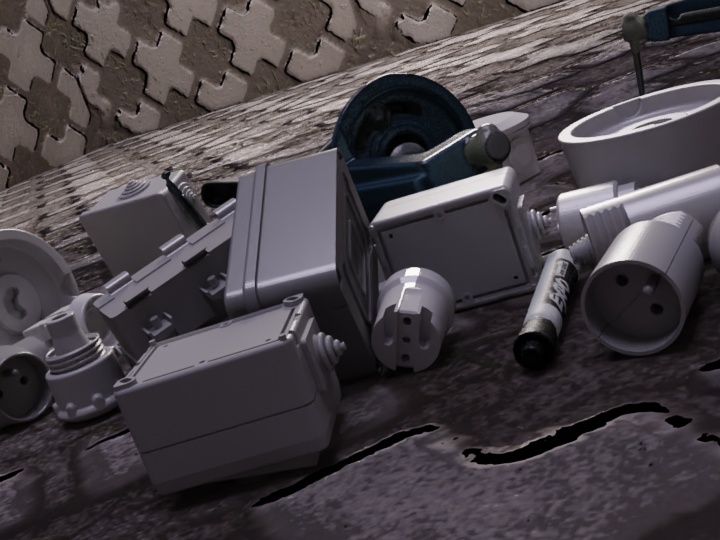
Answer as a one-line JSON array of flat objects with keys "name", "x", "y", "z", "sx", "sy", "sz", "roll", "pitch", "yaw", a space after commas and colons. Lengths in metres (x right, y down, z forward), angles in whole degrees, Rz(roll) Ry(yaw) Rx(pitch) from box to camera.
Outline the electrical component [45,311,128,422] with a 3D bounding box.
[{"name": "electrical component", "x": -0.167, "y": 0.056, "z": 0.639, "sx": 0.048, "sy": 0.062, "sz": 0.048, "roll": -18, "pitch": 14, "yaw": 5}]

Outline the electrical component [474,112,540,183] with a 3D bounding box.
[{"name": "electrical component", "x": 0.103, "y": -0.093, "z": 0.868, "sx": 0.080, "sy": 0.051, "sz": 0.080, "roll": -18, "pitch": 14, "yaw": 5}]

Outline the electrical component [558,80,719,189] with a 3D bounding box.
[{"name": "electrical component", "x": 0.178, "y": -0.066, "z": 0.637, "sx": 0.108, "sy": 0.060, "sz": 0.108, "roll": -19, "pitch": 14, "yaw": 5}]

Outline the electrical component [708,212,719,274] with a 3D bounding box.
[{"name": "electrical component", "x": 0.174, "y": -0.013, "z": 0.473, "sx": 0.043, "sy": 0.043, "sz": 0.062, "roll": -20, "pitch": 12, "yaw": 0}]

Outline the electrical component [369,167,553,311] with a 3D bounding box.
[{"name": "electrical component", "x": 0.062, "y": -0.017, "z": 0.607, "sx": 0.096, "sy": 0.061, "sz": 0.061, "roll": -16, "pitch": 14, "yaw": 16}]

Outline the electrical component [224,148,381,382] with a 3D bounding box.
[{"name": "electrical component", "x": -0.028, "y": 0.000, "z": 0.560, "sx": 0.057, "sy": 0.078, "sz": 0.113, "roll": -14, "pitch": 40, "yaw": 11}]

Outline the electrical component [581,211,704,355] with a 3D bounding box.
[{"name": "electrical component", "x": 0.130, "y": 0.001, "z": 0.479, "sx": 0.043, "sy": 0.043, "sz": 0.081, "roll": -12, "pitch": 16, "yaw": 30}]

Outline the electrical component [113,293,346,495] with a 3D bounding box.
[{"name": "electrical component", "x": -0.049, "y": 0.056, "z": 0.477, "sx": 0.096, "sy": 0.061, "sz": 0.061, "roll": -17, "pitch": 14, "yaw": 10}]

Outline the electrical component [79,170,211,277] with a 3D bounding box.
[{"name": "electrical component", "x": -0.172, "y": -0.030, "z": 0.905, "sx": 0.100, "sy": 0.099, "sz": 0.048, "roll": -13, "pitch": 28, "yaw": 26}]

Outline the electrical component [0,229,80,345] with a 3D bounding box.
[{"name": "electrical component", "x": -0.267, "y": 0.030, "z": 0.795, "sx": 0.060, "sy": 0.108, "sz": 0.108, "roll": -19, "pitch": 12, "yaw": 30}]

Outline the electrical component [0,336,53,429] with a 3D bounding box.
[{"name": "electrical component", "x": -0.225, "y": 0.069, "z": 0.705, "sx": 0.077, "sy": 0.044, "sz": 0.079, "roll": -6, "pitch": 19, "yaw": 43}]

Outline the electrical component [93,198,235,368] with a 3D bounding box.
[{"name": "electrical component", "x": -0.092, "y": 0.012, "z": 0.645, "sx": 0.121, "sy": 0.063, "sz": 0.079, "roll": -36, "pitch": 27, "yaw": -18}]

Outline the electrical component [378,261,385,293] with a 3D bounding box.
[{"name": "electrical component", "x": 0.000, "y": 0.000, "z": 0.658, "sx": 0.040, "sy": 0.046, "sz": 0.040, "roll": -18, "pitch": 14, "yaw": 5}]

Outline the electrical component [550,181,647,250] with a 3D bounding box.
[{"name": "electrical component", "x": 0.143, "y": -0.029, "z": 0.586, "sx": 0.078, "sy": 0.040, "sz": 0.040, "roll": -13, "pitch": 15, "yaw": 23}]

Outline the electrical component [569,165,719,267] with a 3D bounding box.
[{"name": "electrical component", "x": 0.145, "y": -0.019, "z": 0.539, "sx": 0.081, "sy": 0.043, "sz": 0.043, "roll": -18, "pitch": 14, "yaw": 8}]

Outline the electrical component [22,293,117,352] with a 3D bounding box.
[{"name": "electrical component", "x": -0.200, "y": 0.044, "z": 0.769, "sx": 0.055, "sy": 0.048, "sz": 0.066, "roll": -20, "pitch": 12, "yaw": 32}]

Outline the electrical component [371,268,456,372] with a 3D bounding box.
[{"name": "electrical component", "x": 0.026, "y": 0.026, "z": 0.539, "sx": 0.040, "sy": 0.040, "sz": 0.046, "roll": -15, "pitch": 20, "yaw": 17}]
